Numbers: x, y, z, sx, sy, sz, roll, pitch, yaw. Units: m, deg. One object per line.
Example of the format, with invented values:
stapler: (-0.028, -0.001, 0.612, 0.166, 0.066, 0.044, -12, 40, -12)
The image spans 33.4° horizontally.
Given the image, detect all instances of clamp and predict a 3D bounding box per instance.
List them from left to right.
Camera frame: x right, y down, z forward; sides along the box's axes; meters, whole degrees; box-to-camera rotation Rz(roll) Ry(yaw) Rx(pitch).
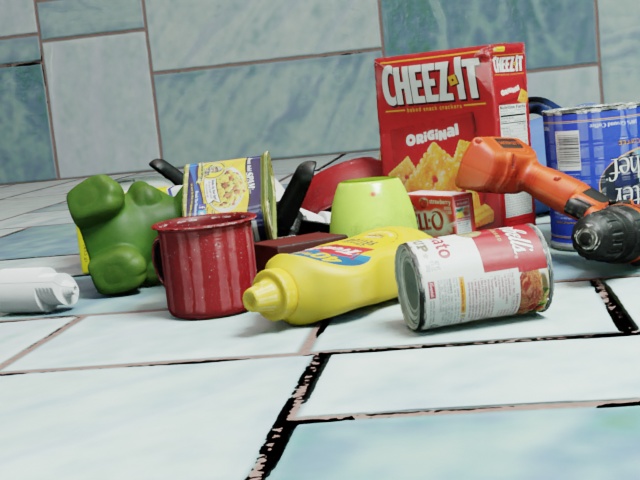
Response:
clamp: (-0.174, -0.063, 1.471, 0.171, 0.120, 0.039, -17, 34, -41)
clamp: (-0.021, -0.011, 1.150, 0.164, 0.036, 0.210, 35, -34, -30)

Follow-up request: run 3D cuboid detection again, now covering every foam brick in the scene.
foam brick: (-0.018, 0.024, 0.975, 0.078, 0.053, 0.051, -11, 9, -32)

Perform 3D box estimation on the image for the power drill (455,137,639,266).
power drill: (0.219, -0.034, 0.971, 0.188, 0.057, 0.184, 32, 19, 31)

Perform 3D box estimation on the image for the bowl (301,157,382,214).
bowl: (0.034, -0.059, 1.312, 0.162, 0.055, 0.162, -19, -10, -4)

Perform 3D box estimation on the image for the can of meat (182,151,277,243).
can of meat: (-0.086, -0.034, 1.028, 0.084, 0.057, 0.102, -7, 45, 3)

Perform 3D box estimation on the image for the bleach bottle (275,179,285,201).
bleach bottle: (-0.086, -0.034, 1.356, 0.102, 0.068, 0.251, -21, 8, -1)

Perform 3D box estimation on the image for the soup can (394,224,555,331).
soup can: (0.113, 0.028, 0.794, 0.102, 0.068, 0.068, -8, 8, -10)

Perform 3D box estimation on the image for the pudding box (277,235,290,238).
pudding box: (-0.057, 0.023, 1.066, 0.113, 0.039, 0.090, -7, 8, -22)

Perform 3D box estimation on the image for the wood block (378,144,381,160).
wood block: (0.183, -0.102, 1.448, 0.205, 0.090, 0.091, 3, 7, -42)

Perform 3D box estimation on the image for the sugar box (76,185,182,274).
sugar box: (-0.192, -0.014, 1.242, 0.176, 0.093, 0.048, -5, 9, 6)

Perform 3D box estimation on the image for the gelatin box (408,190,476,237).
gelatin box: (0.116, -0.011, 1.057, 0.030, 0.073, 0.089, -11, 10, -31)

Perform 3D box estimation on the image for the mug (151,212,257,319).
mug: (-0.107, 0.022, 0.947, 0.117, 0.081, 0.093, 1, 10, 38)

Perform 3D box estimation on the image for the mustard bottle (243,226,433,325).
mustard bottle: (0.011, 0.031, 0.881, 0.096, 0.058, 0.191, 9, 16, 42)

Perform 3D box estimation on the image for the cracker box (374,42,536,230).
cracker box: (0.145, -0.101, 1.172, 0.164, 0.214, 0.071, 2, 10, 44)

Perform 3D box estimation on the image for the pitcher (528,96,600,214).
pitcher: (0.266, -0.100, 1.367, 0.242, 0.145, 0.149, -14, 15, -32)

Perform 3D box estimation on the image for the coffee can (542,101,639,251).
coffee can: (0.282, -0.066, 1.086, 0.103, 0.140, 0.103, -6, 8, 1)
